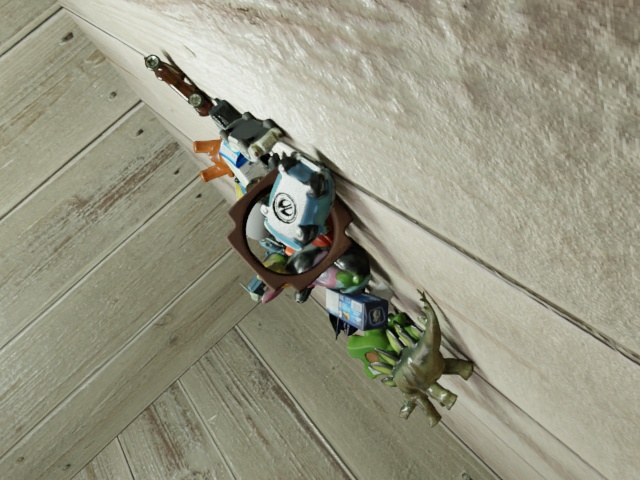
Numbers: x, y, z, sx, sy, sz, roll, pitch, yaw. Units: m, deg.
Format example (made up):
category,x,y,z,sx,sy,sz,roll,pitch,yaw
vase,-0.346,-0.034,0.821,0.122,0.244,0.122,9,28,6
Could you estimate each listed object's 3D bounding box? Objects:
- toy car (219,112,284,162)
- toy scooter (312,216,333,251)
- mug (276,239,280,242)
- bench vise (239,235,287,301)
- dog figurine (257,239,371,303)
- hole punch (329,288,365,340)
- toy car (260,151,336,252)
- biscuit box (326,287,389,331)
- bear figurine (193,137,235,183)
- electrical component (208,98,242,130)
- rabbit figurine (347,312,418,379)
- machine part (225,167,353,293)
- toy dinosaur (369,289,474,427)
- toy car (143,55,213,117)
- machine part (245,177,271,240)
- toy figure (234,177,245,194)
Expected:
category,x,y,z,sx,sy,sz,roll,pitch,yaw
toy car,-0.128,-0.190,0.994,0.056,0.073,0.202,56,169,-31
toy scooter,-0.026,-0.059,1.119,0.135,0.075,0.184,54,174,-38
mug,-0.072,-0.052,1.304,0.081,0.109,0.107,39,157,27
bench vise,-0.131,0.067,1.511,0.129,0.240,0.223,40,-175,31
dog figurine,-0.025,0.072,1.152,0.192,0.219,0.108,41,148,42
hole punch,0.075,0.174,1.358,0.092,0.142,0.116,6,-164,-7
toy car,-0.024,-0.071,0.898,0.109,0.103,0.161,33,123,23
biscuit box,0.078,0.144,1.172,0.203,0.063,0.059,-166,74,-67
bear figurine,-0.256,-0.213,1.380,0.196,0.132,0.120,-139,36,-77
electrical component,-0.199,-0.257,1.143,0.119,0.048,0.074,41,170,28
rabbit figurine,0.167,0.235,1.345,0.121,0.170,0.159,46,131,-7
machine part,-0.056,-0.019,0.991,0.201,0.201,0.087,47,174,0
toy dinosaur,0.210,0.266,1.133,0.199,0.105,0.470,28,141,16
toy car,-0.336,-0.371,1.283,0.202,0.053,0.089,43,-178,3
machine part,-0.139,-0.070,1.250,0.079,0.079,0.243,45,154,13
toy figure,-0.146,-0.120,1.429,0.180,0.082,0.089,41,-165,-14
